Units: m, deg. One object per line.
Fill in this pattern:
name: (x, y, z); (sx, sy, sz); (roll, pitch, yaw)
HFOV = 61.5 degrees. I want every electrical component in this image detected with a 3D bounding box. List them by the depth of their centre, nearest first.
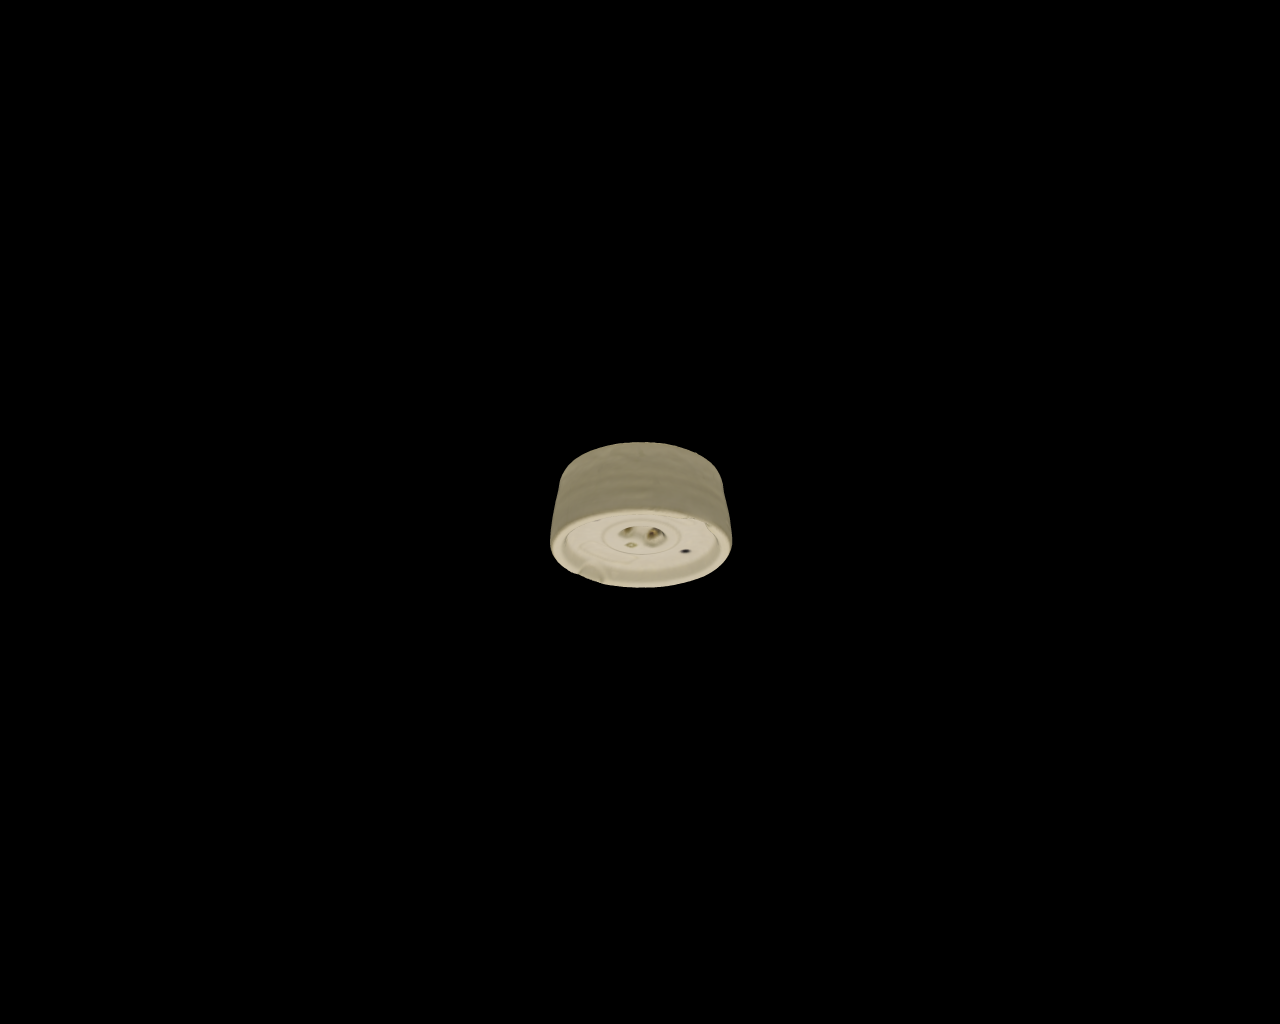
electrical component: (0.001, -0.003, 0.650); (0.108, 0.060, 0.108); (0, -28, 0)
